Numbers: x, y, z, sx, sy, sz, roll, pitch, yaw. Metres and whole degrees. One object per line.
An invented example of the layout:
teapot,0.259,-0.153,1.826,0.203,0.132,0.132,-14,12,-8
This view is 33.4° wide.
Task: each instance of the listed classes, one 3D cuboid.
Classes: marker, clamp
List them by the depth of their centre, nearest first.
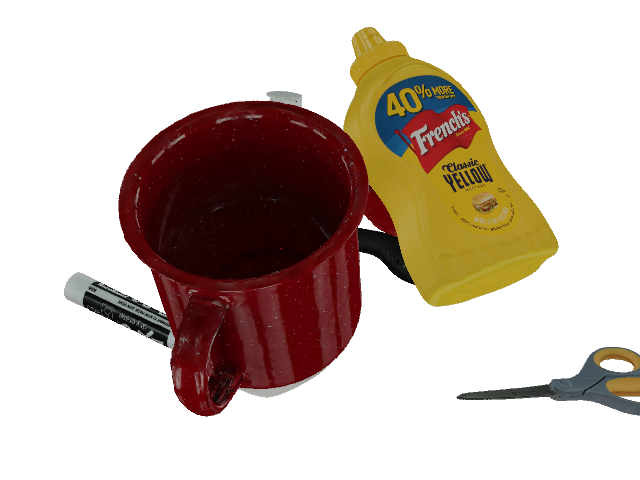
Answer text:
marker,-0.103,0.050,0.647,0.121,0.020,0.020,22,8,21
clamp,0.083,0.005,1.266,0.210,0.036,0.164,36,41,26

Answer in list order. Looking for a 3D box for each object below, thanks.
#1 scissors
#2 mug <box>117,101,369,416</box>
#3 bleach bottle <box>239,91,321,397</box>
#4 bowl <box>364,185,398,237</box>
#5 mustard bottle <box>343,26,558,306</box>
scissors,0.212,0.118,0.926,0.201,0.016,0.096,6,28,-4
mug,-0.029,0.015,0.416,0.093,0.117,0.081,9,-37,12
bleach bottle,-0.033,0.000,0.899,0.068,0.251,0.102,16,21,31
bowl,0.098,-0.042,1.054,0.162,0.055,0.162,4,24,-2
mustard bottle,0.069,-0.057,0.687,0.096,0.192,0.058,-17,-21,-27
